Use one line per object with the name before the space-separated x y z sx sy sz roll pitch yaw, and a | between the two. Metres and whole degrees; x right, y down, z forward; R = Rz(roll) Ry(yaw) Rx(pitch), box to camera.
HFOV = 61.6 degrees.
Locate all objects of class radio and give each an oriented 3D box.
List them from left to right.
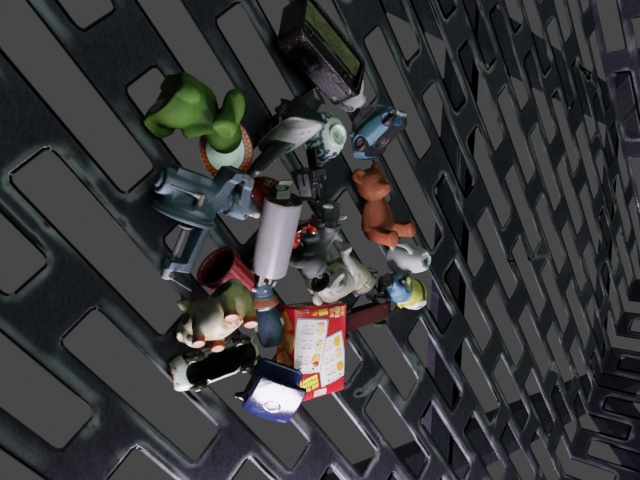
radio | 0.007 -0.422 1.213 0.229 0.073 0.131 37 49 -38

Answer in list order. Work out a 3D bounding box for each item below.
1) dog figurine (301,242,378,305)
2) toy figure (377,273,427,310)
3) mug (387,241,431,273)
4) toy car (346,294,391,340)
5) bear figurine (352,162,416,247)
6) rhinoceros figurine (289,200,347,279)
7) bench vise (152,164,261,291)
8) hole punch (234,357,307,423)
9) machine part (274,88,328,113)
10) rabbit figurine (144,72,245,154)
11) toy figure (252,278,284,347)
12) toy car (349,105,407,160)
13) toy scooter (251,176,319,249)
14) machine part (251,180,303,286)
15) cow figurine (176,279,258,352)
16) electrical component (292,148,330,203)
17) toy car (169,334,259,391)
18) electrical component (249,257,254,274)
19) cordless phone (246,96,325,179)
dog figurine | 0.059 0.110 1.295 0.172 0.121 0.190 -57 134 -15
toy figure | 0.233 0.136 1.489 0.180 0.082 0.089 30 74 -39
mug | 0.244 0.043 1.473 0.081 0.107 0.109 -52 127 -30
toy car | 0.107 0.195 1.387 0.202 0.053 0.089 -13 108 -39
bear figurine | 0.160 -0.095 1.371 0.120 0.132 0.195 -22 114 -43
rhinoceros figurine | -0.003 -0.004 1.226 0.073 0.112 0.190 37 60 -36
bench vise | -0.227 -0.033 1.010 0.223 0.129 0.240 15 101 -52
hole punch | -0.097 0.325 1.131 0.142 0.092 0.115 22 93 -15
machine part | -0.043 -0.299 1.220 0.139 0.039 0.084 -43 116 -32
rabbit figurine | -0.204 -0.229 0.988 0.170 0.159 0.121 35 59 -37
toy figure | -0.118 0.154 1.165 0.064 0.058 0.154 -15 98 -50
toy car | 0.132 -0.281 1.338 0.109 0.161 0.103 -6 54 -52
toy scooter | -0.071 -0.057 1.142 0.075 0.135 0.183 -45 121 -32
machine part | -0.088 -0.010 1.081 0.079 0.079 0.243 -12 126 -43
cow figurine | -0.204 0.139 1.002 0.085 0.195 0.127 26 40 -37
electrical component | -0.022 -0.146 1.225 0.048 0.075 0.119 -23 113 -42
toy car | -0.208 0.246 1.086 0.201 0.056 0.073 -12 95 -44
electrical component | -0.120 0.049 1.179 0.063 0.021 0.094 53 58 -33
cordless phone | -0.084 -0.197 1.098 0.088 0.147 0.184 47 46 -16
